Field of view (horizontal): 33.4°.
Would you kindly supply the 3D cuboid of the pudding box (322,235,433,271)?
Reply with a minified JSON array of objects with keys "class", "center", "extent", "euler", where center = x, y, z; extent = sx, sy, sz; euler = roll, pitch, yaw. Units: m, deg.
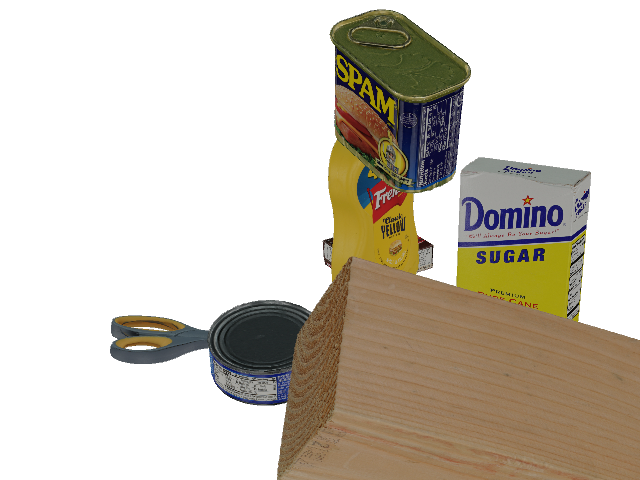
[{"class":"pudding box","center":[0.073,0.017,1.350],"extent":[0.113,0.039,0.090],"euler":[-17,28,-25]}]

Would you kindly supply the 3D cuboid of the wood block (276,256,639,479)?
[{"class":"wood block","center":[0.092,0.093,0.554],"extent":[0.206,0.090,0.090],"euler":[16,-37,-12]}]

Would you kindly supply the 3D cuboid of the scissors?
[{"class":"scissors","center":[-0.101,0.096,0.964],"extent":[0.202,0.016,0.096],"euler":[7,18,12]}]

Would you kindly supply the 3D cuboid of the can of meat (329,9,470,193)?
[{"class":"can of meat","center":[0.050,-0.091,0.712],"extent":[0.057,0.084,0.102],"euler":[-24,48,-23]}]

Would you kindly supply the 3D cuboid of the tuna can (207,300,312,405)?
[{"class":"tuna can","center":[-0.039,0.082,0.785],"extent":[0.086,0.034,0.086],"euler":[-1,33,1]}]

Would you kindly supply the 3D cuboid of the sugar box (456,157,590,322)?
[{"class":"sugar box","center":[0.154,0.029,0.827],"extent":[0.093,0.176,0.048],"euler":[10,24,30]}]

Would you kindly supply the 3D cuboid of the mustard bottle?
[{"class":"mustard bottle","center":[0.049,-0.049,0.995],"extent":[0.096,0.192,0.058],"euler":[-20,25,-40]}]
